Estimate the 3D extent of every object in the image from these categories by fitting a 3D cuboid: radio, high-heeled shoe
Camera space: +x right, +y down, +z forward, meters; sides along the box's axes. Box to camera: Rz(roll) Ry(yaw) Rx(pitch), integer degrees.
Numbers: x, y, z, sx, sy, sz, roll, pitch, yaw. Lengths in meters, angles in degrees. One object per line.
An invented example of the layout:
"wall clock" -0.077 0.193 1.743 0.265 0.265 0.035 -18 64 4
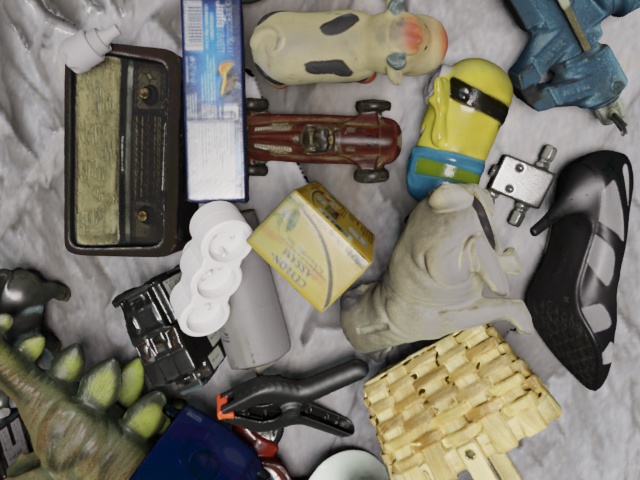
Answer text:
"radio" -0.207 -0.095 0.602 0.131 0.073 0.229 5 99 7
"high-heeled shoe" 0.297 0.032 0.577 0.145 0.086 0.248 -33 114 -18

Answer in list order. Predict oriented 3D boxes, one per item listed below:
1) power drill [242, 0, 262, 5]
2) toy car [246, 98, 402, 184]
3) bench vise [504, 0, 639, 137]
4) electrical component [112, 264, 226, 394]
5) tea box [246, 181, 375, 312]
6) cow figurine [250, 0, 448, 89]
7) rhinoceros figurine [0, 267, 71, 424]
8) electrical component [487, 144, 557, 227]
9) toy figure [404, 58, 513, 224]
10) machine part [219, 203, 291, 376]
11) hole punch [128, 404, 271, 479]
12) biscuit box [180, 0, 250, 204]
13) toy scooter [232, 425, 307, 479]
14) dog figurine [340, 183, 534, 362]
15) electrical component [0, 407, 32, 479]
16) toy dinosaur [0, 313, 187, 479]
"power drill" -0.042 -0.366 0.541 0.232 0.086 0.207 -31 102 14
"toy car" -0.012 -0.110 0.587 0.202 0.053 0.089 4 102 6
"bench vise" 0.278 -0.231 0.495 0.241 0.129 0.223 -32 92 19
"electrical component" -0.161 0.101 0.608 0.058 0.115 0.134 -24 94 12
"tea box" -0.001 -0.002 0.543 0.098 0.169 0.068 44 100 0
"cow figurine" 0.027 -0.193 0.530 0.195 0.127 0.085 2 102 9
"rhinoceros figurine" -0.370 0.126 0.642 0.073 0.112 0.190 18 93 2
"electrical component" 0.214 -0.064 0.580 0.063 0.021 0.094 25 102 3
"toy figure" 0.139 -0.095 0.556 0.089 0.082 0.180 10 95 -6
"machine part" -0.090 0.054 0.610 0.079 0.079 0.243 -12 98 9
"hole punch" -0.129 0.243 0.553 0.142 0.092 0.116 34 65 2
"biscuit box" -0.105 -0.138 0.542 0.059 0.063 0.202 -1 92 -4
"toy scooter" -0.079 0.301 0.633 0.135 0.075 0.183 -27 90 -23
"dog figurine" 0.080 0.035 0.509 0.191 0.121 0.172 -19 116 26
"electrical component" -0.415 0.245 0.686 0.048 0.075 0.119 -10 95 10
"toy dinosaur" -0.265 0.228 0.615 0.198 0.105 0.470 -42 115 -13
